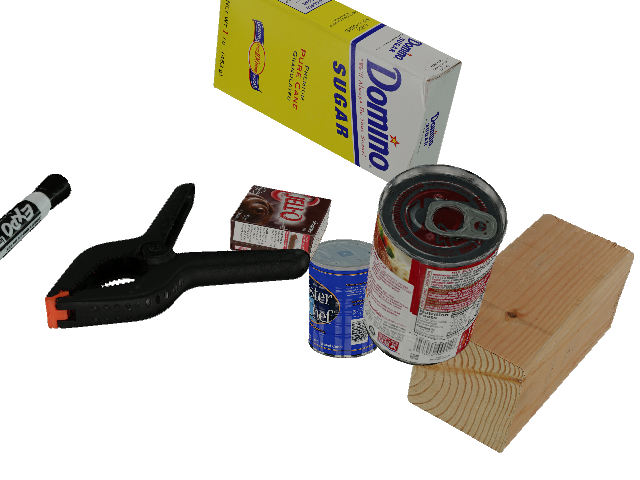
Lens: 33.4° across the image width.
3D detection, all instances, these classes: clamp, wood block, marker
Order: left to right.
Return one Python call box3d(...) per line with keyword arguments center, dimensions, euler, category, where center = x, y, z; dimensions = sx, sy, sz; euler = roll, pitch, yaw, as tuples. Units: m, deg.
box3d(center=(-0.188, -0.008, 0.654), dimensions=(0.020, 0.020, 0.121), euler=(0, 30, 21), category="marker")
box3d(center=(-0.137, 0.015, 0.880), dimensions=(0.209, 0.036, 0.165), euler=(-21, 38, -32), category="clamp")
box3d(center=(0.170, 0.069, 0.890), dimensions=(0.091, 0.090, 0.205), euler=(28, 40, 26), category="wood block")

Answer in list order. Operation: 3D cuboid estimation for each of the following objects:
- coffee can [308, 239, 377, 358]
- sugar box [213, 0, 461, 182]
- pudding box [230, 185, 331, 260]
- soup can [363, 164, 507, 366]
box3d(center=(0.034, 0.081, 1.514), dimensions=(0.103, 0.140, 0.103), euler=(0, 21, 0), category="coffee can")
box3d(center=(0.006, -0.115, 0.743), dimensions=(0.176, 0.093, 0.048), euler=(32, 45, 25), category="sugar box")
box3d(center=(-0.042, -0.019, 1.138), dimensions=(0.090, 0.039, 0.113), euler=(10, 25, 6), category="pudding box")
box3d(center=(0.061, 0.017, 0.595), dimensions=(0.068, 0.068, 0.102), euler=(0, -38, -4), category="soup can")
